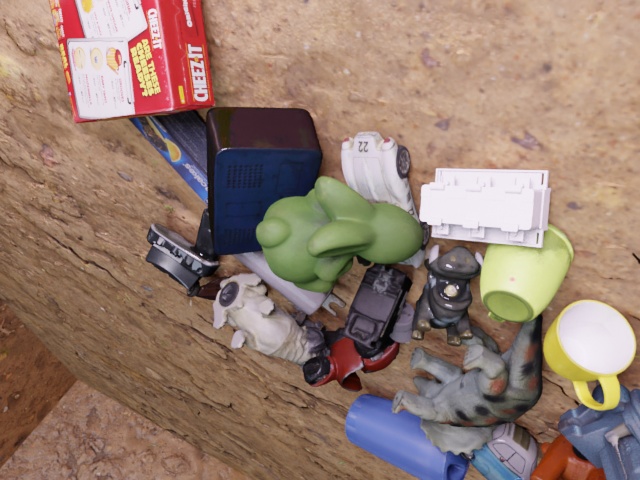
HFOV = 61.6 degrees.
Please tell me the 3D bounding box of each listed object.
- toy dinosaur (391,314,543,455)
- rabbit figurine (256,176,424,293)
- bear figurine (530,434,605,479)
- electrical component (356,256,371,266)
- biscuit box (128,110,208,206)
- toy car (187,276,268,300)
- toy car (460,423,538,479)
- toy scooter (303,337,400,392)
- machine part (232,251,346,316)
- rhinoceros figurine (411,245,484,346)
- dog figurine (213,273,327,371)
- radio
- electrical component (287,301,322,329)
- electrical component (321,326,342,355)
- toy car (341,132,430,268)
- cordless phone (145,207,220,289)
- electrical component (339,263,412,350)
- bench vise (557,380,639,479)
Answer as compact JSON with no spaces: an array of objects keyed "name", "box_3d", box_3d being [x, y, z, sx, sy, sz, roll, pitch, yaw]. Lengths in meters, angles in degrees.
[{"name":"toy dinosaur","box_3d":[0.250,0.222,0.812,0.192,0.131,0.404,28,144,-12]},{"name":"rabbit figurine","box_3d":[0.027,-0.015,0.603,0.170,0.121,0.159,-4,162,20]},{"name":"bear figurine","box_3d":[0.413,0.404,0.882,0.120,0.132,0.195,19,138,30]},{"name":"electrical component","box_3d":[0.054,-0.004,0.739,0.021,0.063,0.093,-15,144,6]},{"name":"biscuit box","box_3d":[-0.189,-0.134,0.787,0.059,0.063,0.202,-12,125,50]},{"name":"toy car","box_3d":[-0.189,0.099,1.081,0.089,0.053,0.202,18,164,-40]},{"name":"toy car","box_3d":[0.327,0.369,0.949,0.162,0.109,0.103,45,124,5]},{"name":"toy scooter","box_3d":[0.069,0.215,0.944,0.184,0.075,0.135,-30,138,8]},{"name":"machine part","box_3d":[-0.060,0.045,0.886,0.243,0.079,0.079,38,147,-7]},{"name":"rhinoceros figurine","box_3d":[0.167,0.073,0.702,0.073,0.112,0.190,10,155,8]},{"name":"dog figurine","box_3d":[-0.086,0.149,0.968,0.190,0.121,0.172,38,-165,-45]},{"name":"radio","box_3d":[-0.079,-0.070,0.708,0.131,0.073,0.229,-6,150,-14]},{"name":"electrical component","box_3d":[-0.041,0.159,1.047,0.078,0.045,0.102,22,149,-5]},{"name":"electrical component","box_3d":[0.053,0.205,1.017,0.119,0.048,0.074,0,134,44]},{"name":"toy car","box_3d":[0.083,-0.045,0.664,0.074,0.056,0.201,8,139,35]},{"name":"cordless phone","box_3d":[-0.247,-0.010,1.000,0.147,0.089,0.184,34,136,4]},{"name":"electrical component","box_3d":[0.084,0.097,0.771,0.058,0.115,0.134,25,174,17]},{"name":"bench vise","box_3d":[0.404,0.203,0.619,0.129,0.223,0.240,49,115,8]}]
